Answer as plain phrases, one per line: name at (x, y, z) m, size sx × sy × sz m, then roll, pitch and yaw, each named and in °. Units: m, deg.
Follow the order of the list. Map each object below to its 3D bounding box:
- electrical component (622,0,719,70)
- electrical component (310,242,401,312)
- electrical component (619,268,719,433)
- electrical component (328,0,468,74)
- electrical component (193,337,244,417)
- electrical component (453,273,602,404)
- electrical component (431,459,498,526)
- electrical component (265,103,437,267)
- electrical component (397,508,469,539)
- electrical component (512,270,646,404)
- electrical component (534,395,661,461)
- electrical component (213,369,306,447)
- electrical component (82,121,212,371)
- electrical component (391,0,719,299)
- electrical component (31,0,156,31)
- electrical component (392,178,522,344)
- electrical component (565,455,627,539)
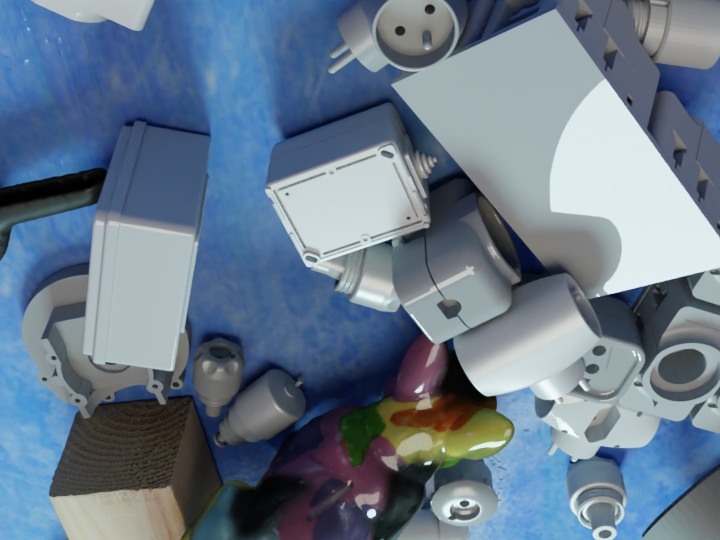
electrical component at (0.164, -0.134, 0.589) m, size 0.078 × 0.040 × 0.040 m, roll 7°, pitch 126°, yaw -3°
electrical component at (0.000, 0.000, 0.689) m, size 0.062 × 0.043 × 0.043 m, roll 17°, pitch 125°, yaw -9°
electrical component at (0.250, 0.021, 0.687) m, size 0.105 × 0.060 × 0.186 m, roll 16°, pitch 125°, yaw -10°
electrical component at (0.014, -0.132, 0.572) m, size 0.079 × 0.077 × 0.043 m, roll -32°, pitch 119°, yaw 22°
electrical component at (-0.101, 0.079, 0.755) m, size 0.035 × 0.035 × 0.061 m, roll 8°, pitch 129°, yaw -5°
electrical component at (0.110, 0.051, 0.646) m, size 0.077 × 0.044 × 0.079 m, roll -30°, pitch 118°, yaw 20°
electrical component at (0.075, 0.152, 0.786) m, size 0.048 × 0.062 × 0.048 m, roll 1°, pitch 126°, yaw 1°
electrical component at (0.000, -0.055, 0.638) m, size 0.096 × 0.061 × 0.061 m, roll -18°, pitch 123°, yaw 14°
electrical component at (0.056, 0.204, 0.836) m, size 0.055 × 0.045 × 0.045 m, roll -1°, pitch 126°, yaw 2°
electrical component at (0.132, 0.041, 0.705) m, size 0.095 × 0.059 × 0.053 m, roll 16°, pitch 124°, yaw -10°
electrical component at (0.160, 0.107, 0.762) m, size 0.077 × 0.043 × 0.079 m, roll 17°, pitch 125°, yaw -10°
electrical component at (-0.074, 0.103, 0.768) m, size 0.078 × 0.040 × 0.040 m, roll -37°, pitch 117°, yaw 25°
electrical component at (-0.126, -0.015, 0.642) m, size 0.056 × 0.108 × 0.108 m, roll 9°, pitch 126°, yaw -8°
electrical component at (0.121, -0.073, 0.600) m, size 0.105 × 0.060 × 0.186 m, roll -17°, pitch 127°, yaw 41°
electrical component at (-0.147, -0.169, 0.565) m, size 0.089 × 0.050 × 0.055 m, roll 23°, pitch 123°, yaw -14°
electrical component at (0.058, -0.009, 0.649) m, size 0.059 × 0.095 × 0.053 m, roll -28°, pitch 121°, yaw 20°
electrical component at (0.177, 0.171, 0.798) m, size 0.043 × 0.062 × 0.043 m, roll 1°, pitch 126°, yaw 1°
